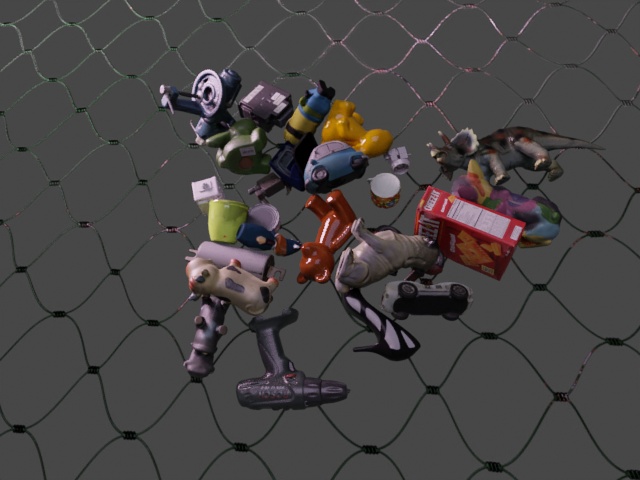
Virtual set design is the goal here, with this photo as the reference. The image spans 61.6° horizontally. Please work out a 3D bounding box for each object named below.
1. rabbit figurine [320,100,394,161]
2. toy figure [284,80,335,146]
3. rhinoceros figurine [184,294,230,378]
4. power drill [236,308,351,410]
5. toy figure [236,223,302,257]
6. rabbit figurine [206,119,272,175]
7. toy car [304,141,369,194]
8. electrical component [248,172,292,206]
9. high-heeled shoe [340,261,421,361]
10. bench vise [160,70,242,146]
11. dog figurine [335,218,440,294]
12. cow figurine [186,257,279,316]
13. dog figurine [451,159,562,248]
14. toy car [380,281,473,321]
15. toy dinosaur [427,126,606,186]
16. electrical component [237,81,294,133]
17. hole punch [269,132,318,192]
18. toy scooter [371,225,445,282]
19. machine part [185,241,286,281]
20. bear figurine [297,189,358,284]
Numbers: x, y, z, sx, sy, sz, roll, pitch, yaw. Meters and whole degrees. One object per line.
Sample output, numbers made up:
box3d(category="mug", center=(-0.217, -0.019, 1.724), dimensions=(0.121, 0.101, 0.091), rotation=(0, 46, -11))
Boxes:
box3d(category="rabbit figurine", center=(0.093, -0.253, 1.340), dimensions=(0.173, 0.121, 0.162), rotation=(22, 73, 18))
box3d(category="toy figure", center=(-0.031, -0.314, 1.364), dimensions=(0.082, 0.180, 0.089), rotation=(40, 35, -3))
box3d(category="rhinoceros figurine", center=(-0.245, 0.201, 1.160), dimensions=(0.073, 0.112, 0.190), rotation=(18, 49, -15))
box3d(category="power drill", center=(-0.065, 0.253, 1.131), dimensions=(0.232, 0.086, 0.207), rotation=(-13, 70, 4))
box3d(category="toy figure", center=(-0.117, 0.004, 1.252), dimensions=(0.154, 0.057, 0.064), rotation=(20, 35, -22))
box3d(category="rabbit figurine", center=(-0.205, -0.244, 1.397), dimensions=(0.159, 0.121, 0.170), rotation=(-17, 43, 7))
box3d(category="toy car", center=(0.029, -0.178, 1.252), dimensions=(0.162, 0.109, 0.103), rotation=(-24, 78, 4))
box3d(category="electrical component", center=(-0.121, -0.128, 1.349), dimensions=(0.102, 0.045, 0.078), rotation=(-36, 36, -14))
box3d(category="high-heeled shoe", center=(0.124, 0.141, 1.161), dimensions=(0.145, 0.086, 0.249), rotation=(-7, 64, -4))
box3d(category="bench vise", center=(-0.310, -0.342, 1.368), dimensions=(0.223, 0.240, 0.129), rotation=(-44, 66, 32))
box3d(category="dog figurine", center=(0.142, 0.053, 1.118), dimensions=(0.191, 0.121, 0.172), rotation=(21, 98, -2))
box3d(category="cow figurine", center=(-0.197, 0.100, 1.149), dimensions=(0.195, 0.085, 0.127), rotation=(27, 28, 0))
box3d(category="dog figurine", center=(0.388, -0.079, 1.153), dimensions=(0.192, 0.219, 0.108), rotation=(4, 62, 57))
box3d(category="toy car", center=(0.227, 0.126, 1.131), dimensions=(0.202, 0.073, 0.056), rotation=(3, 32, -13))
box3d(category="toy dinosaur", center=(0.446, -0.210, 1.283), dimensions=(0.405, 0.131, 0.192), rotation=(-16, 62, -8))
box3d(category="electrical component", center=(-0.139, -0.357, 1.455), dimensions=(0.134, 0.058, 0.115), rotation=(34, 69, 22))
box3d(category="hole punch", center=(-0.052, -0.188, 1.328), dimensions=(0.092, 0.115, 0.142), rotation=(-11, 33, 32))
box3d(category="toy scooter", center=(0.177, 0.053, 1.201), dimensions=(0.184, 0.075, 0.135), rotation=(26, 70, 14))
box3d(category="machine part", center=(-0.196, 0.054, 1.244), dimensions=(0.243, 0.079, 0.079), rotation=(10, 65, 13))
box3d(category="bear figurine", center=(0.000, -0.001, 1.220), dimensions=(0.120, 0.131, 0.196), rotation=(-4, 43, 53))
